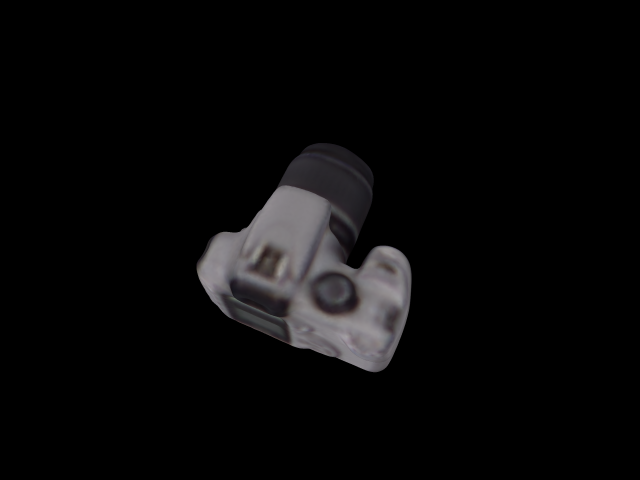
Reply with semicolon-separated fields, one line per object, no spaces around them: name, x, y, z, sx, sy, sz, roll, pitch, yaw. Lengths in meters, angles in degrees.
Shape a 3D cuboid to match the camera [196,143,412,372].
camera;0.004;0.001;0.400;0.143;0.101;0.137;20;66;10
